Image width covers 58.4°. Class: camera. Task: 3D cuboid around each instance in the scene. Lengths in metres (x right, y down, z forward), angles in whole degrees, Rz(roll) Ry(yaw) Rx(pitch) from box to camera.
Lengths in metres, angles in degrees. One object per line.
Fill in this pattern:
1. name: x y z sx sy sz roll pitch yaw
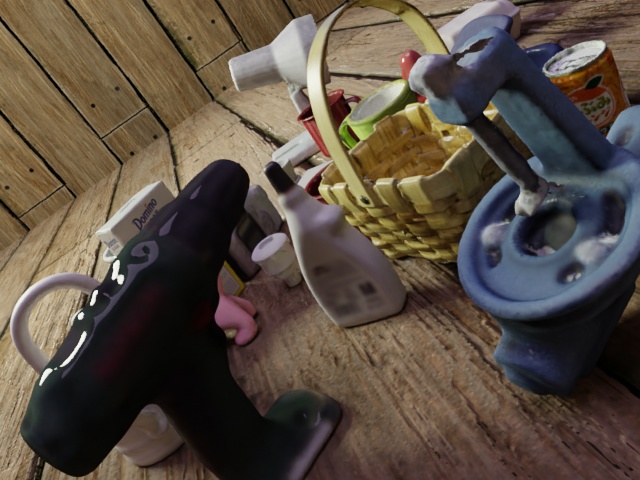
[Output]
1. camera: -0.144 -0.008 0.811 0.136 0.101 0.143 -21 27 29

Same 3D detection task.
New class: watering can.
1. watering can: -0.207 0.114 0.547 0.172 0.194 0.101 -5 38 49

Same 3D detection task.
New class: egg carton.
1. egg carton: 0.251 -0.335 0.942 0.150 0.069 0.107 -35 23 2

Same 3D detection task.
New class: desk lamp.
1. desk lamp: -0.050 -0.263 1.027 0.203 0.214 0.118 -32 24 7

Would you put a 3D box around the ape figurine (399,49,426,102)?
1. ape figurine: 0.155 -0.252 0.886 0.078 0.092 0.076 -41 24 -14

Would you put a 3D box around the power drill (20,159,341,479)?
1. power drill: -0.078 0.085 0.413 0.075 0.209 0.230 -6 37 48

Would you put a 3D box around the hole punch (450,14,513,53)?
1. hole punch: 0.219 -0.247 0.792 0.101 0.091 0.108 -40 24 -11

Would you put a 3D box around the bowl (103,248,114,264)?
1. bowl: -0.298 0.005 1.025 0.167 0.075 0.167 -29 24 15

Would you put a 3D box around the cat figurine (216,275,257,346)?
1. cat figurine: -0.150 0.083 0.626 0.128 0.118 0.067 -35 24 0

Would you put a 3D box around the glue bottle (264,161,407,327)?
1. glue bottle: 0.005 0.002 0.503 0.078 0.173 0.037 -20 28 32

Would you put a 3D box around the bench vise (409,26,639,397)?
1. bench vise: 0.142 -0.044 0.347 0.121 0.220 0.208 -6 37 48

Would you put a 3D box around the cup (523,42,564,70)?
1. cup: 0.205 -0.127 0.578 0.118 0.095 0.091 -36 24 -3
